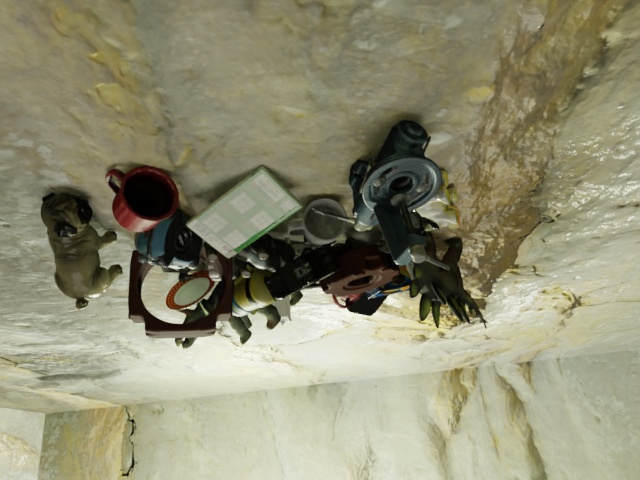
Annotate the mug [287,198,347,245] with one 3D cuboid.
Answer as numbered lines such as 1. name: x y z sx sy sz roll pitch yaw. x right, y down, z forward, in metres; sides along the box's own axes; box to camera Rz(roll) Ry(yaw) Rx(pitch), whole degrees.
1. mug: -0.008 -0.023 1.024 0.110 0.081 0.107 -15 168 -9

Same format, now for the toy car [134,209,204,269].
1. toy car: -0.290 -0.004 1.011 0.103 0.109 0.161 10 174 23

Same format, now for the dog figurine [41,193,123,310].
1. dog figurine: -0.439 0.023 0.948 0.121 0.172 0.190 -13 165 -8

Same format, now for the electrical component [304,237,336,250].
1. electrical component: -0.002 -0.003 1.145 0.063 0.021 0.094 12 152 -33

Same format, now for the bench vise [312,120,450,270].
1. bench vise: 0.107 -0.051 0.815 0.129 0.241 0.223 14 134 -29

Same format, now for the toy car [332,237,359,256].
1. toy car: 0.073 0.034 1.200 0.089 0.053 0.202 -25 156 28

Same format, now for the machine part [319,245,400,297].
1. machine part: 0.084 0.071 1.154 0.179 0.056 0.179 -13 160 -5

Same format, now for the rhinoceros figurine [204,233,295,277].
1. rhinoceros figurine: -0.138 0.013 1.056 0.190 0.112 0.073 22 118 -24

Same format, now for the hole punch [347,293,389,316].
1. hole punch: 0.117 0.125 1.406 0.142 0.092 0.115 22 115 -41

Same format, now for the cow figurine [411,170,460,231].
1. cow figurine: 0.207 -0.060 0.998 0.098 0.068 0.167 -8 153 22

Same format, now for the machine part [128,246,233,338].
1. machine part: -0.280 0.095 1.091 0.201 0.201 0.087 0 158 -13

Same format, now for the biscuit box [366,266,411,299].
1. biscuit box: 0.202 0.090 1.297 0.203 0.059 0.063 -9 159 -29

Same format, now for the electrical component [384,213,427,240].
1. electrical component: 0.145 -0.034 1.038 0.119 0.075 0.048 4 154 -29

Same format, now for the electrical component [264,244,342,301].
1. electrical component: -0.027 0.061 1.049 0.115 0.058 0.134 -29 175 30

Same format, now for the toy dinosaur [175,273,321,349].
1. toy dinosaur: -0.181 0.130 1.289 0.405 0.131 0.192 -34 107 22

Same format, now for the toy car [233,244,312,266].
1. toy car: -0.091 0.035 1.177 0.201 0.056 0.073 8 148 -30

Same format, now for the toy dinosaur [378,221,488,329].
1. toy dinosaur: 0.269 0.093 1.201 0.105 0.198 0.471 -20 151 36

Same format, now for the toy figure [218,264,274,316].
1. toy figure: -0.152 0.118 1.159 0.082 0.089 0.180 11 145 -44

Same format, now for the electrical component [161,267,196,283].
1. electrical component: -0.317 0.060 1.198 0.078 0.045 0.102 -1 157 -14
